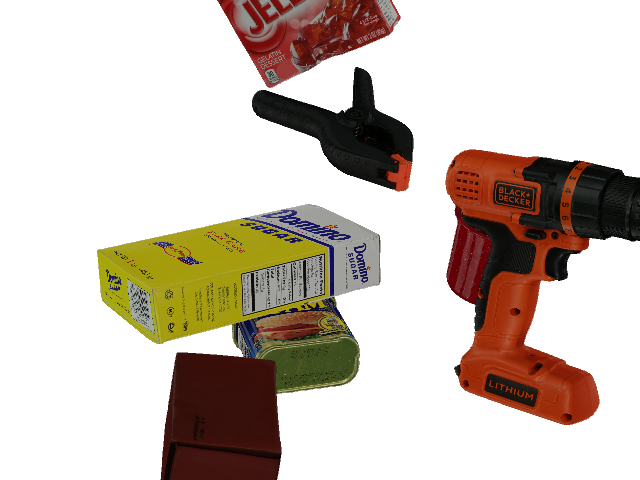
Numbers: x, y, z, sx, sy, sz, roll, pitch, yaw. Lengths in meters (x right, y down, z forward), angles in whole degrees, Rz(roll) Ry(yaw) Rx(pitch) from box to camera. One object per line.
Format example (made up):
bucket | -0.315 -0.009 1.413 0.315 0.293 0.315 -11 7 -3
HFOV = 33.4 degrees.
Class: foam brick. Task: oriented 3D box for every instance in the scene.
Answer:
foam brick | -0.049 0.097 0.517 0.053 0.051 0.078 7 26 -7

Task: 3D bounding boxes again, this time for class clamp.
clamp | 0.017 -0.097 0.928 0.120 0.039 0.172 -16 40 -15

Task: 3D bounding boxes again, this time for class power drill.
power drill | 0.171 0.033 0.772 0.185 0.188 0.057 15 20 39

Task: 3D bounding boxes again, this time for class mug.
mug | 0.164 0.006 1.042 0.093 0.081 0.117 -7 35 -23

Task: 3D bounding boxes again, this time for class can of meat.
can of meat | -0.022 0.093 0.972 0.102 0.057 0.084 -6 28 -15

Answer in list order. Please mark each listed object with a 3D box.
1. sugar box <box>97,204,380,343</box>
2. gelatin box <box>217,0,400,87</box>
sugar box | -0.055 0.018 0.742 0.175 0.048 0.093 -16 25 -30
gelatin box | -0.010 -0.138 0.614 0.089 0.073 0.030 -19 23 28
